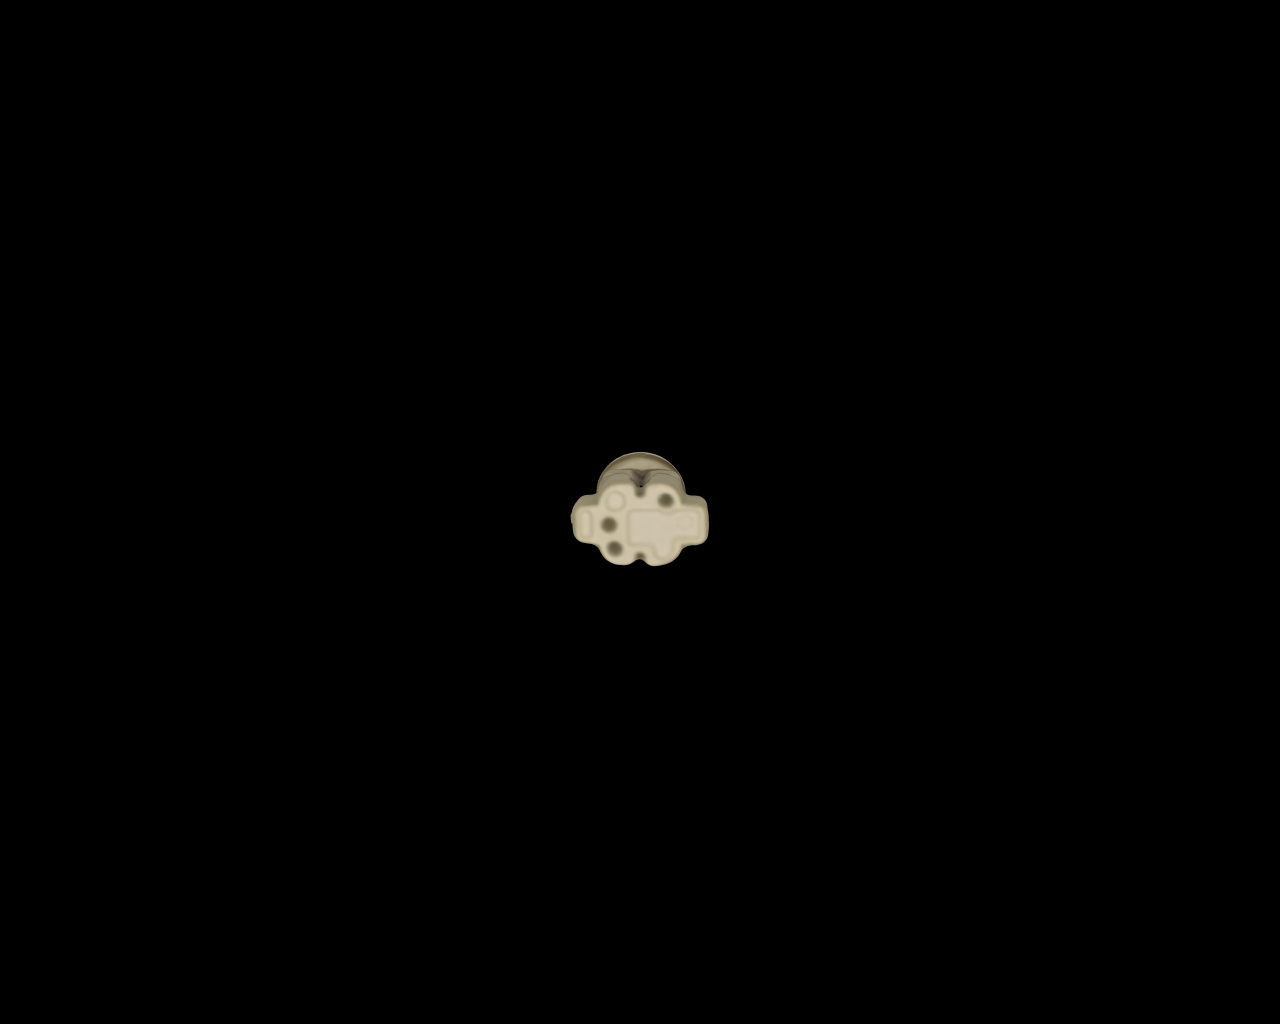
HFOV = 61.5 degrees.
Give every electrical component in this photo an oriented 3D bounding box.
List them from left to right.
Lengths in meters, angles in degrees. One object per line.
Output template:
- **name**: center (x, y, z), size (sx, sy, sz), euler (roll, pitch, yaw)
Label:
- **electrical component**: center (0.001, -0.003, 0.650), size (0.078, 0.058, 0.057), euler (0, 21, 0)
